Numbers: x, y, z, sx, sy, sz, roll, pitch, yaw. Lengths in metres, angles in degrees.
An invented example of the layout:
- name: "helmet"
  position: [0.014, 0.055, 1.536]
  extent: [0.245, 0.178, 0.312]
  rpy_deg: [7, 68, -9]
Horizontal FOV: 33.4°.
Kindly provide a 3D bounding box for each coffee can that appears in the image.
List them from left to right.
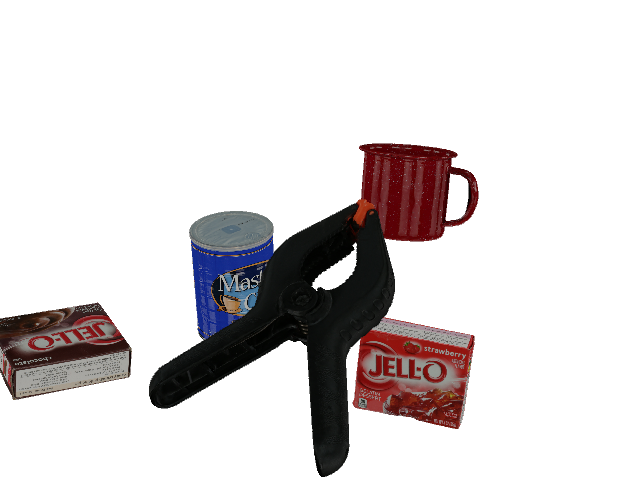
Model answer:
- name: "coffee can"
  position: [-0.107, 0.047, 1.326]
  extent: [0.103, 0.140, 0.103]
  rpy_deg: [-1, 26, 0]

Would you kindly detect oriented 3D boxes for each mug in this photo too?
- name: "mug"
  position: [0.091, -0.045, 1.009]
  extent: [0.117, 0.081, 0.093]
  rpy_deg: [8, 12, 18]

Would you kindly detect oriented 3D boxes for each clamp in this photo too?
- name: "clamp"
  position: [-0.002, 0.051, 0.598]
  extent: [0.120, 0.171, 0.039]
  rpy_deg: [29, -25, 24]

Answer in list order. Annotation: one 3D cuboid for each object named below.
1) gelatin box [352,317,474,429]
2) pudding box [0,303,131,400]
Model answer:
- name: "gelatin box"
  position: [0.073, 0.105, 0.850]
  extent: [0.089, 0.073, 0.030]
  rpy_deg: [10, 23, 13]
- name: "pudding box"
  position: [-0.243, 0.101, 0.993]
  extent: [0.113, 0.039, 0.090]
  rpy_deg: [-10, 29, -28]
